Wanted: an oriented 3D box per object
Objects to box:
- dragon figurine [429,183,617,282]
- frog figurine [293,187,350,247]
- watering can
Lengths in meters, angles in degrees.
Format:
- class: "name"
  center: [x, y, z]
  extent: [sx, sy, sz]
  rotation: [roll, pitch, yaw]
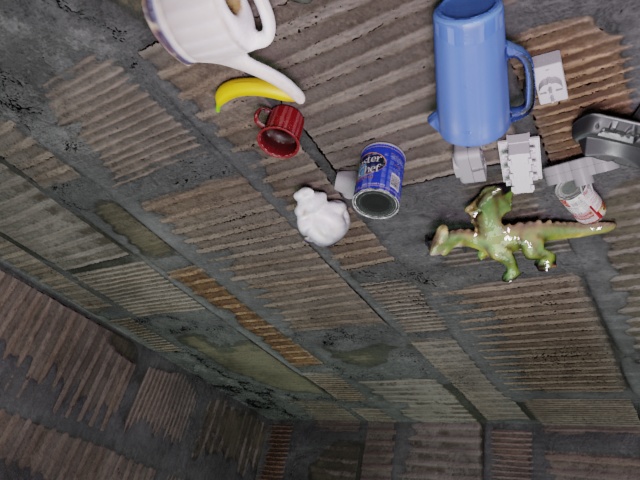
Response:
- class: "dragon figurine"
  center: [0.456, -0.035, 1.212]
  extent: [0.407, 0.125, 0.238]
  rotation: [-24, 126, 19]
- class: "frog figurine"
  center: [0.004, -0.066, 1.303]
  extent: [0.138, 0.125, 0.156]
  rotation: [-23, 132, -6]
- class: "watering can"
  center: [-0.175, -0.368, 0.937]
  extent: [0.224, 0.106, 0.340]
  rotation: [-4, 141, 25]
